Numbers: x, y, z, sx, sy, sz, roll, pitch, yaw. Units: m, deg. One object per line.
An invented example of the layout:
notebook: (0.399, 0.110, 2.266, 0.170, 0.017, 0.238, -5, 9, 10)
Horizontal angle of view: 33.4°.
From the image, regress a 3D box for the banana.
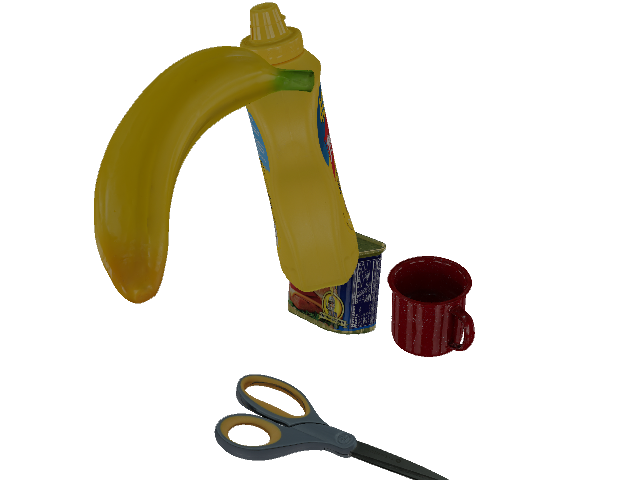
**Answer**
banana: (-0.069, -0.049, 0.535, 0.070, 0.037, 0.197, 17, 46, 15)

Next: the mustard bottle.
mustard bottle: (-0.019, -0.067, 0.727, 0.058, 0.191, 0.096, -12, 28, 3)

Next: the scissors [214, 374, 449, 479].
scissors: (0.000, 0.169, 0.847, 0.202, 0.016, 0.096, 29, 42, 29)

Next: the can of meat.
can of meat: (0.012, 0.036, 1.023, 0.057, 0.084, 0.102, -8, 20, -37)

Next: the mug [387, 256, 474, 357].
mug: (0.129, 0.082, 1.195, 0.093, 0.081, 0.117, -25, 41, -31)
